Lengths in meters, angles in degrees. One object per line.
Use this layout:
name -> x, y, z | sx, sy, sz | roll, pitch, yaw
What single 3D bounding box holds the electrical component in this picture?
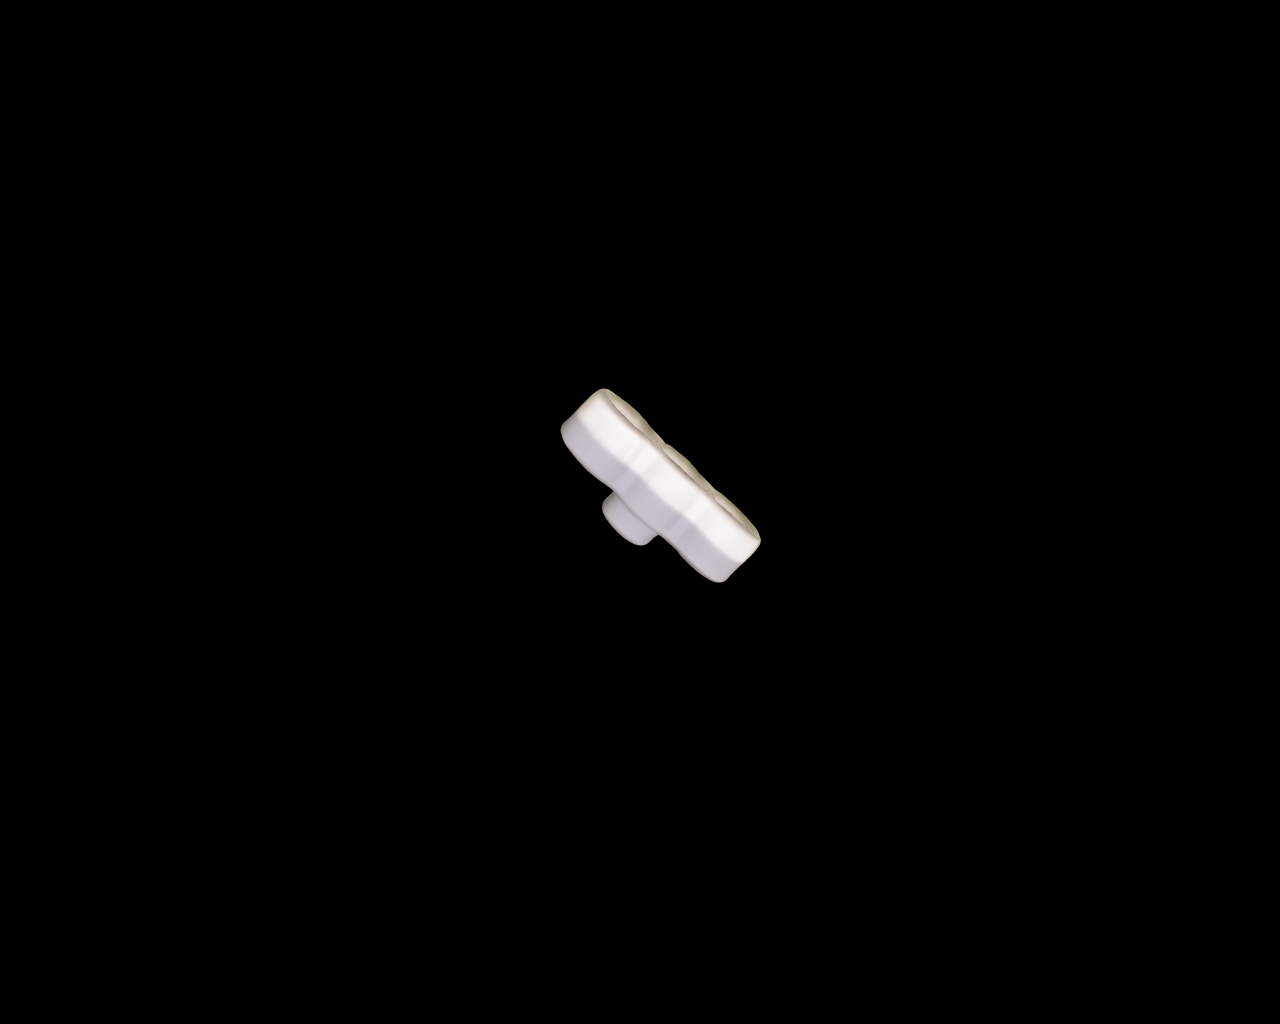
electrical component -> 0.001, -0.003, 0.650 | 0.138, 0.073, 0.052 | 43, 12, -11
